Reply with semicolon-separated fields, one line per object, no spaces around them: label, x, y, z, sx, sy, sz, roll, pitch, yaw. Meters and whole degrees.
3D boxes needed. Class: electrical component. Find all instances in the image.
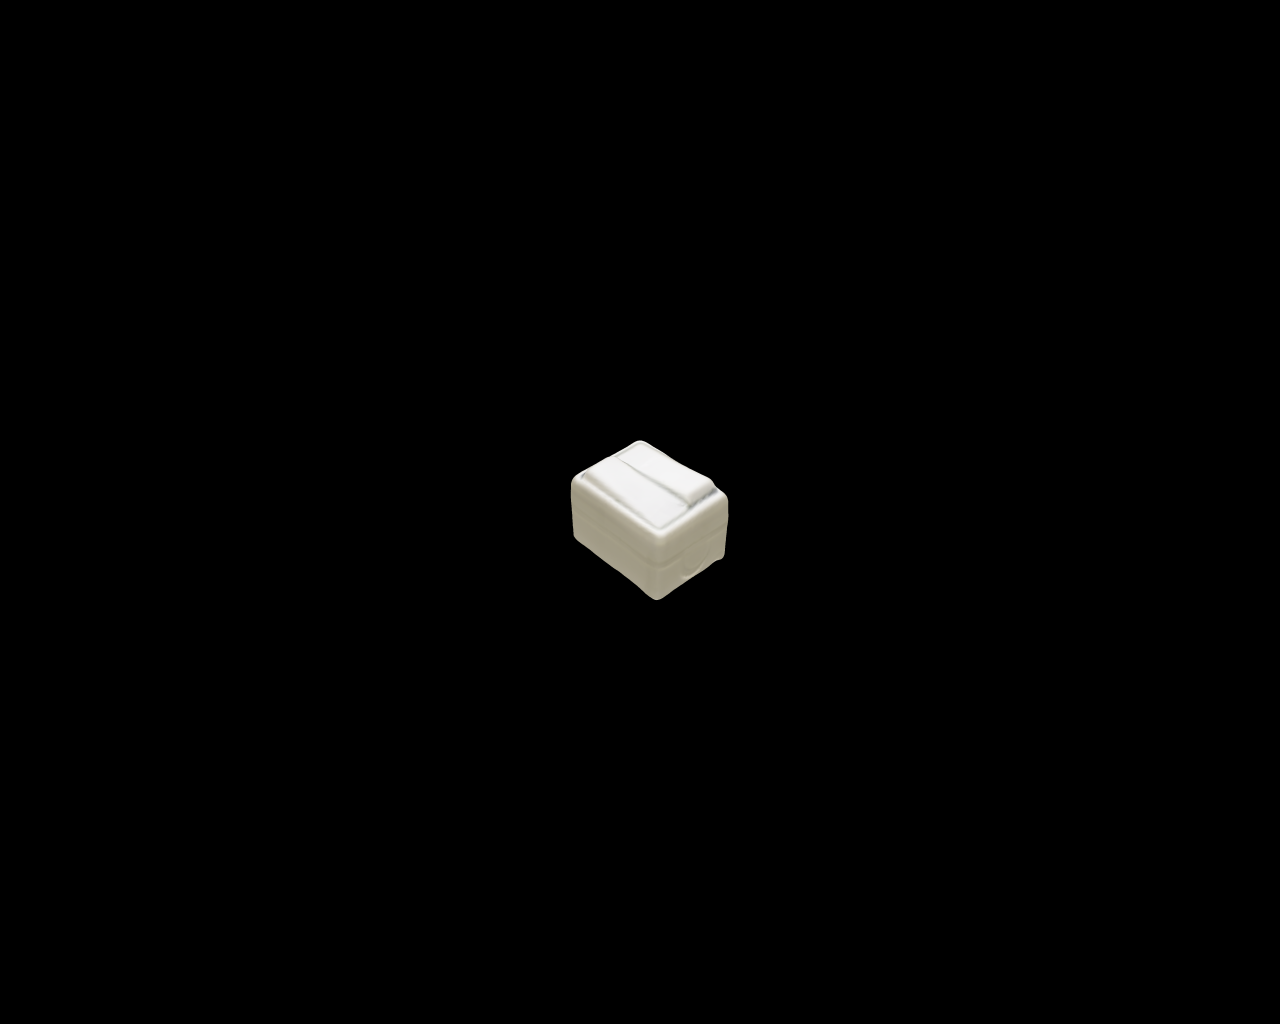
electrical component;0.001;-0.003;0.650;0.062;0.061;0.096;-31;49;-31
